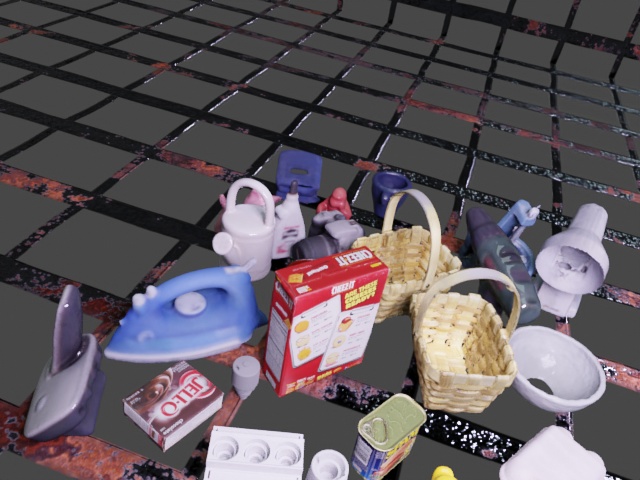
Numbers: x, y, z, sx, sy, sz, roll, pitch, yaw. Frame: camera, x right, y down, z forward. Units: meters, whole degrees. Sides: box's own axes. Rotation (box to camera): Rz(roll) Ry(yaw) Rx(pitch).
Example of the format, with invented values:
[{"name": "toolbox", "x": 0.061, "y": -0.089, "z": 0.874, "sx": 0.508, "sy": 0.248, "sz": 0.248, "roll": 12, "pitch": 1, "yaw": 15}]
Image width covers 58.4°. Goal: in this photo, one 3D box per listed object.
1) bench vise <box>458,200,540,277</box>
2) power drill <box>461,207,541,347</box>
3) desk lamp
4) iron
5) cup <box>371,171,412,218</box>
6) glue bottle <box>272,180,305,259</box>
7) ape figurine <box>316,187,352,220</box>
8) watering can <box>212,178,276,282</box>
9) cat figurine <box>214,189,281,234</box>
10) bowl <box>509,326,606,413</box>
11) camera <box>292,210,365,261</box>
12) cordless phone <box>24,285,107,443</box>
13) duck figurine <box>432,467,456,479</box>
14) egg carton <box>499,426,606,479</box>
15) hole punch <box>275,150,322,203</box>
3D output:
[{"name": "bench vise", "x": 0.346, "y": -0.004, "z": 1.131, "sx": 0.122, "sy": 0.220, "sz": 0.206, "roll": -14, "pitch": 43, "yaw": -29}, {"name": "power drill", "x": 0.292, "y": 0.084, "z": 1.010, "sx": 0.076, "sy": 0.208, "sz": 0.229, "roll": -4, "pitch": 39, "yaw": -18}, {"name": "desk lamp", "x": 0.481, "y": 0.045, "z": 1.106, "sx": 0.117, "sy": 0.213, "sz": 0.204, "roll": 25, "pitch": 39, "yaw": 19}, {"name": "iron", "x": -0.213, "y": 0.105, "z": 0.909, "sx": 0.259, "sy": 0.141, "sz": 0.118, "roll": -12, "pitch": 42, "yaw": -28}, {"name": "cup", "x": 0.153, "y": -0.091, "z": 1.304, "sx": 0.091, "sy": 0.095, "sz": 0.118, "roll": 17, "pitch": 37, "yaw": 9}, {"name": "glue bottle", "x": -0.061, "y": -0.042, "z": 1.118, "sx": 0.078, "sy": 0.173, "sz": 0.037, "roll": -14, "pitch": 43, "yaw": -29}, {"name": "ape figurine", "x": 0.034, "y": -0.073, "z": 1.253, "sx": 0.077, "sy": 0.092, "sz": 0.076, "roll": 22, "pitch": 38, "yaw": 16}, {"name": "watering can", "x": -0.133, "y": -0.021, "z": 1.054, "sx": 0.101, "sy": 0.194, "sz": 0.173, "roll": 9, "pitch": 36, "yaw": -2}, {"name": "cat figurine", "x": -0.147, "y": -0.063, "z": 1.172, "sx": 0.128, "sy": 0.118, "sz": 0.067, "roll": 10, "pitch": 36, "yaw": -1}, {"name": "bowl", "x": 0.377, "y": 0.227, "z": 0.953, "sx": 0.167, "sy": 0.075, "sz": 0.167, "roll": 7, "pitch": 36, "yaw": -5}, {"name": "camera", "x": 0.010, "y": 0.004, "z": 1.136, "sx": 0.137, "sy": 0.101, "sz": 0.142, "roll": -12, "pitch": 42, "yaw": -28}, {"name": "cordless phone", "x": -0.344, "y": 0.163, "z": 0.762, "sx": 0.094, "sy": 0.185, "sz": 0.147, "roll": 1, "pitch": 37, "yaw": -13}, {"name": "duck figurine", "x": 0.154, "y": 0.342, "z": 0.733, "sx": 0.077, "sy": 0.086, "sz": 0.104, "roll": 13, "pitch": 36, "yaw": 3}, {"name": "egg carton", "x": 0.326, "y": 0.332, "z": 0.804, "sx": 0.151, "sy": 0.069, "sz": 0.107, "roll": -22, "pitch": 47, "yaw": -36}, {"name": "hole punch", "x": -0.048, "y": -0.148, "z": 1.333, "sx": 0.108, "sy": 0.091, "sz": 0.101, "roll": 7, "pitch": 36, "yaw": -5}]
